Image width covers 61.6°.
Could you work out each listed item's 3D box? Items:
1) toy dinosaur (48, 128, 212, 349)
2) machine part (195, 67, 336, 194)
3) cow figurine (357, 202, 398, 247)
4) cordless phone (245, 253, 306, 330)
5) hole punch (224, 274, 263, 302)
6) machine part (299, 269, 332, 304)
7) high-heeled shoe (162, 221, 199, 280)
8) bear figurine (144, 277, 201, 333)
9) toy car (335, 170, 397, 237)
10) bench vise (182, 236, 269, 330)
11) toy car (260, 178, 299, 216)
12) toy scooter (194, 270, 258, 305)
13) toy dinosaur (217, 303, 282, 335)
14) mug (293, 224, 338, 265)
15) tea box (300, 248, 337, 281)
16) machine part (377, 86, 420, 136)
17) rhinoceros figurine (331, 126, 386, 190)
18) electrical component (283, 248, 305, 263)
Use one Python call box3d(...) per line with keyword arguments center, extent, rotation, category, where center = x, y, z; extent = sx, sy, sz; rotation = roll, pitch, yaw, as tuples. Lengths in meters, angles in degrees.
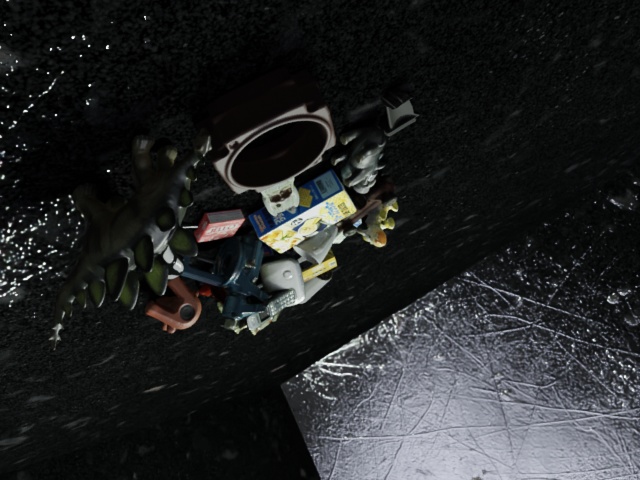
box3d(center=(-0.308, 0.000, 0.832), extent=(0.471, 0.199, 0.105), rotation=(-39, 155, 26), category="toy dinosaur")
box3d(center=(-0.080, -0.167, 0.868), extent=(0.201, 0.087, 0.201), rotation=(-25, 162, 0), category="machine part")
box3d(center=(0.137, -0.047, 1.378), extent=(0.098, 0.167, 0.068), rotation=(-18, 127, 37), category="cow figurine")
box3d(center=(-0.128, 0.127, 1.340), extent=(0.184, 0.089, 0.146), rotation=(-36, 130, -35), category="cordless phone")
box3d(center=(-0.175, 0.135, 1.459), extent=(0.142, 0.116, 0.092), rotation=(-29, 120, -11), category="hole punch")
box3d(center=(-0.033, 0.138, 1.740), extent=(0.079, 0.079, 0.243), rotation=(-10, 156, -40), category="machine part")
box3d(center=(-0.335, 0.021, 1.043), extent=(0.145, 0.086, 0.248), rotation=(0, 146, -40), category="high-heeled shoe")
box3d(center=(-0.371, 0.161, 1.341), extent=(0.120, 0.132, 0.196), rotation=(-56, -157, -19), category="bear figurine")
box3d(center=(0.101, -0.087, 1.313), extent=(0.202, 0.089, 0.053), rotation=(-37, 159, 32), category="toy car")
box3d(center=(-0.227, 0.080, 1.204), extent=(0.240, 0.223, 0.129), rotation=(22, 173, -32), category="bench vise")
box3d(center=(-0.085, -0.106, 1.063), extent=(0.073, 0.056, 0.201), rotation=(-25, 161, -5), category="toy car")
box3d(center=(-0.219, 0.107, 1.325), extent=(0.184, 0.135, 0.075), rotation=(-34, 158, 16), category="toy scooter")
box3d(center=(-0.175, 0.199, 1.671), extent=(0.192, 0.131, 0.404), rotation=(-31, 167, 15), category="toy dinosaur")
box3d(center=(-0.003, -0.004, 1.329), extent=(0.107, 0.081, 0.109), rotation=(-57, -168, -15), category="mug")
box3d(center=(-0.041, 0.072, 1.571), extent=(0.170, 0.068, 0.098), rotation=(-24, 160, -4), category="tea box")
box3d(center=(0.151, -0.246, 1.041), extent=(0.084, 0.039, 0.138), rotation=(-22, 163, 4), category="machine part")
box3d(center=(0.086, -0.168, 1.119), extent=(0.112, 0.073, 0.190), rotation=(-32, 162, -20), category="rhinoceros figurine")
box3d(center=(-0.052, 0.019, 1.407), extent=(0.119, 0.075, 0.047), rotation=(-35, 160, 35), category="electrical component")
